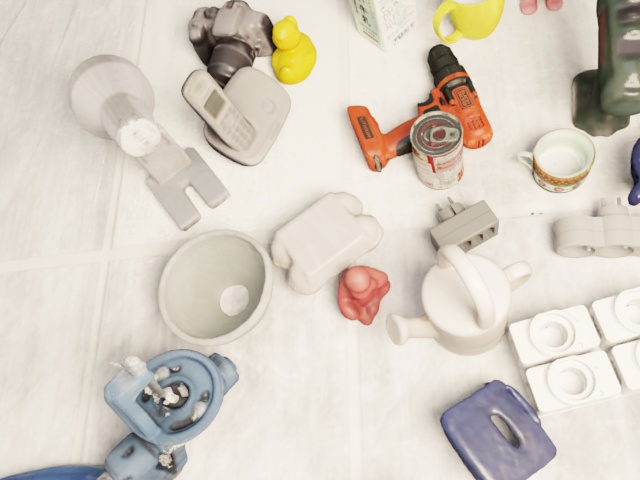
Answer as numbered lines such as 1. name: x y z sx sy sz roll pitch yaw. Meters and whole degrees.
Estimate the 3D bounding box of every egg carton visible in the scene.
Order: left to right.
1. egg carton: 0.007 0.003 0.795 0.150 0.069 0.107 -38 64 -2

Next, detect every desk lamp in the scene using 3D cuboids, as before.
1. desk lamp: -0.255 -0.149 0.849 0.118 0.214 0.202 -40 64 -3

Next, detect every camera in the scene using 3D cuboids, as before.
1. camera: -0.160 -0.323 0.959 0.142 0.101 0.137 9 71 18

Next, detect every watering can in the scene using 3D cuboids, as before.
1. watering can: 0.161 0.071 0.655 0.100 0.194 0.173 39 82 26

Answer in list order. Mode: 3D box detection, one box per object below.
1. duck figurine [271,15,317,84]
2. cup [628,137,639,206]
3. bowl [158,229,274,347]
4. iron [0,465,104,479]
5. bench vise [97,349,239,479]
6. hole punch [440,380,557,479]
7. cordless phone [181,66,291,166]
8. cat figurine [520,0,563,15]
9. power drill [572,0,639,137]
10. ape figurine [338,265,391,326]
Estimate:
1. duck figurine: -0.051 -0.315 0.934 0.077 0.086 0.104 2 69 16
2. cup: 0.414 -0.072 0.701 0.118 0.095 0.091 -44 64 -5
3. bowl: -0.135 0.074 0.802 0.167 0.075 0.167 -5 67 13
4. iron: -0.352 0.338 0.714 0.258 0.142 0.118 -16 65 8
5. bench vise: -0.196 0.217 0.678 0.121 0.220 0.207 15 73 21
6. hole punch: 0.198 0.218 0.642 0.101 0.091 0.108 -37 63 -2
7. cordless phone: -0.126 -0.211 0.856 0.094 0.185 0.148 18 74 22
8. cat figurine: 0.333 -0.403 0.848 0.067 0.118 0.128 -3 67 14
9. power drill: 0.370 -0.238 0.718 0.075 0.209 0.229 2 69 16
10. ape figurine: 0.053 0.062 0.746 0.078 0.092 0.076 -26 64 4
